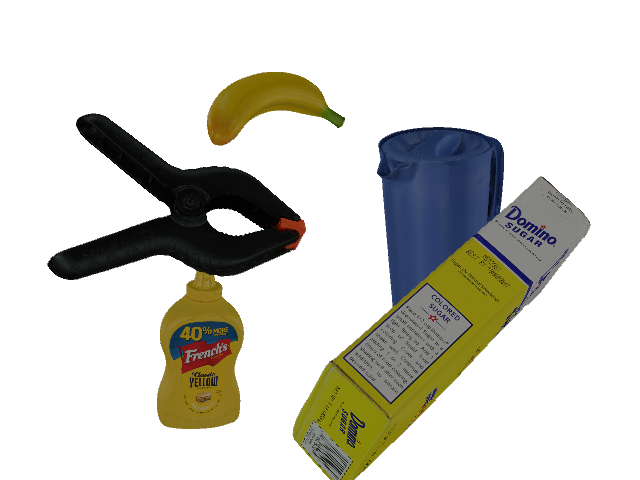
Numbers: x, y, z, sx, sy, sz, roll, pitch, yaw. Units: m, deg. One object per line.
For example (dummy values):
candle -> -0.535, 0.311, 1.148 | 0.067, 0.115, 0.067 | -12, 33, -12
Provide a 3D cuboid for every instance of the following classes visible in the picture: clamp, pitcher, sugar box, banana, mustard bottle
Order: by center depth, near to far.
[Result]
sugar box -> 0.065, 0.047, 0.560 | 0.176, 0.048, 0.093 | -36, -17, -31
clamp -> -0.097, -0.028, 0.728 | 0.171, 0.120, 0.039 | 3, -18, -18
banana -> -0.050, -0.128, 1.004 | 0.070, 0.037, 0.197 | 42, 33, 22
mustard bottle -> -0.137, 0.122, 1.234 | 0.096, 0.192, 0.058 | 0, 19, -15
pitcher -> 0.148, -0.011, 1.293 | 0.149, 0.243, 0.145 | 0, 23, 7
